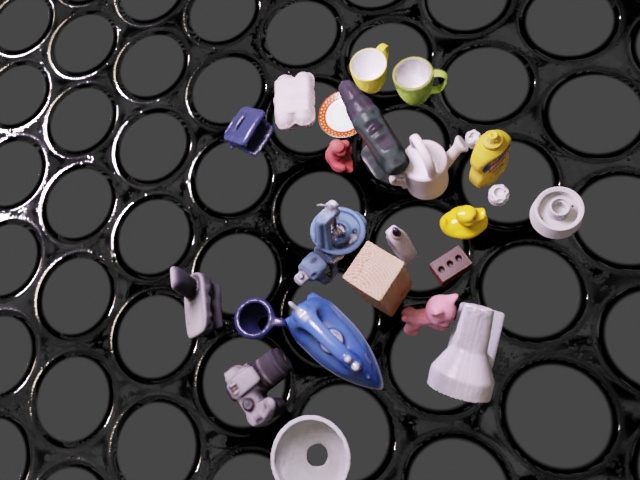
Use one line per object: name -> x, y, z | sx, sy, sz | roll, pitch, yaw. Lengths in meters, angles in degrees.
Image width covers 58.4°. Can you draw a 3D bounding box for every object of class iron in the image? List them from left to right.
iron -> 0.031, 0.218, 1.206 | 0.257, 0.142, 0.119 | 41, 86, 21

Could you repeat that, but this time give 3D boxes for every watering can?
watering can -> 0.233, -0.171, 1.246 | 0.173, 0.194, 0.100 | -45, 69, -2

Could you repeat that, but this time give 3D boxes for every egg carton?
egg carton -> -0.062, -0.348, 1.435 | 0.107, 0.069, 0.150 | -6, 73, 12

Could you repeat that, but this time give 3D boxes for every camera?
camera -> -0.122, 0.309, 1.237 | 0.137, 0.101, 0.143 | -38, 69, 0

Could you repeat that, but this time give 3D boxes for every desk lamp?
desk lamp -> 0.289, 0.210, 1.109 | 0.117, 0.214, 0.203 | 14, 77, 17

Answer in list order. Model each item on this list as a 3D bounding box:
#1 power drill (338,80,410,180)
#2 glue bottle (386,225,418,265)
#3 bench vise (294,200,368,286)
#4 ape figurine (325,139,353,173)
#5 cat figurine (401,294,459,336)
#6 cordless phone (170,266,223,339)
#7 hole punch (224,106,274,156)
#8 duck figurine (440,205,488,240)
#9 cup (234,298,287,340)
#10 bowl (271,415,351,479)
power drill -> 0.122, -0.226, 1.280 | 0.075, 0.209, 0.229 | -34, 69, 2
glue bottle -> 0.169, 0.001, 1.221 | 0.037, 0.173, 0.078 | -42, 69, -1
bench vise -> 0.022, 0.008, 1.228 | 0.121, 0.220, 0.207 | 18, 79, 18
ape figurine -> 0.045, -0.207, 1.355 | 0.076, 0.092, 0.078 | 30, 83, 20
cat figurine -> 0.229, 0.153, 1.191 | 0.127, 0.118, 0.067 | -13, 71, 9
cordless phone -> -0.294, 0.138, 1.283 | 0.094, 0.185, 0.147 | -15, 71, 9
hole punch -> -0.186, -0.278, 1.432 | 0.101, 0.091, 0.109 | 28, 82, 19
duck figurine -> 0.313, -0.047, 1.247 | 0.104, 0.086, 0.077 | -8, 72, 11
cup -> -0.121, 0.182, 1.277 | 0.117, 0.095, 0.092 | 5, 75, 15
bowl -> -0.013, 0.449, 1.184 | 0.167, 0.075, 0.167 | -4, 73, 12
